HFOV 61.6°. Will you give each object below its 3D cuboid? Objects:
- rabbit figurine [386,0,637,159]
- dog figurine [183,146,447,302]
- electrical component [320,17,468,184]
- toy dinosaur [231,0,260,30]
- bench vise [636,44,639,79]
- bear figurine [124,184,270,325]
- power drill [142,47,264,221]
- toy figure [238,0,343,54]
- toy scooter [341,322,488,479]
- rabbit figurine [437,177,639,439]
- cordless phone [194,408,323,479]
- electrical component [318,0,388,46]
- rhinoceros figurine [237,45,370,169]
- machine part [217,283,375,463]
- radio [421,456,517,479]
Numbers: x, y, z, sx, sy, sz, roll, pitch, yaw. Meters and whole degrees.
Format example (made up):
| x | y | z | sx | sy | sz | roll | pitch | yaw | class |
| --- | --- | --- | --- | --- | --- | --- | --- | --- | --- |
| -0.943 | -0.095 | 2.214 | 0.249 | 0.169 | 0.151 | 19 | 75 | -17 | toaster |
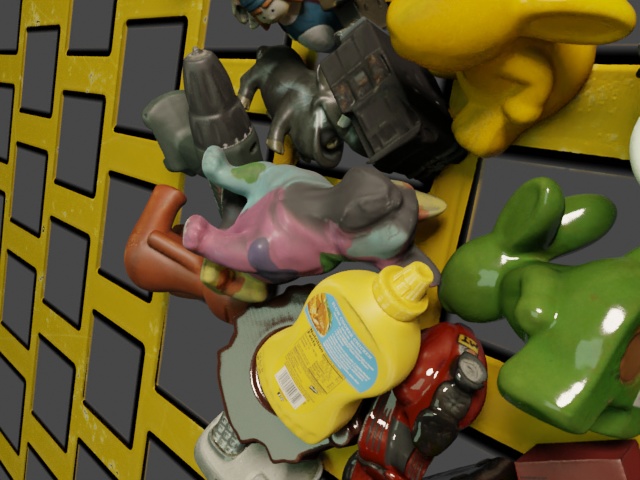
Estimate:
| x | y | z | sx | sy | sz | roll | pitch | yaw | class |
| --- | --- | --- | --- | --- | --- | --- | --- | --- | --- |
| 0.125 | -0.138 | 0.373 | 0.162 | 0.173 | 0.122 | -15 | 76 | 45 | rabbit figurine |
| -0.001 | -0.001 | 0.484 | 0.219 | 0.191 | 0.108 | 8 | 61 | 9 | dog figurine |
| 0.063 | -0.122 | 0.464 | 0.058 | 0.115 | 0.134 | -31 | 72 | 28 | electrical component |
| -0.103 | -0.467 | 0.623 | 0.192 | 0.131 | 0.404 | 3 | 88 | 30 | toy dinosaur |
| 0.269 | -0.175 | 0.262 | 0.241 | 0.129 | 0.223 | -30 | 74 | 22 | bench vise |
| -0.134 | 0.026 | 0.658 | 0.196 | 0.120 | 0.132 | 11 | 54 | 16 | bear figurine |
| -0.129 | -0.116 | 0.613 | 0.208 | 0.086 | 0.231 | 27 | 145 | 45 | power drill |
| -0.026 | -0.225 | 0.519 | 0.064 | 0.154 | 0.058 | -53 | 55 | 26 | toy figure |
| 0.077 | 0.149 | 0.416 | 0.075 | 0.135 | 0.184 | 32 | 87 | 2 | toy scooter |
| 0.153 | 0.036 | 0.389 | 0.170 | 0.121 | 0.159 | 29 | 106 | 54 | rabbit figurine |
| -0.049 | 0.202 | 0.591 | 0.147 | 0.088 | 0.184 | 32 | 104 | 38 | cordless phone |
| 0.039 | -0.230 | 0.505 | 0.045 | 0.102 | 0.078 | -22 | 98 | 47 | electrical component |
| -0.008 | -0.138 | 0.565 | 0.112 | 0.073 | 0.190 | -54 | 55 | 15 | rhinoceros figurine |
| -0.020 | 0.131 | 0.536 | 0.180 | 0.056 | 0.179 | -6 | 73 | 20 | machine part |
| 0.091 | 0.283 | 0.470 | 0.229 | 0.073 | 0.131 | -35 | 66 | 34 | radio |
